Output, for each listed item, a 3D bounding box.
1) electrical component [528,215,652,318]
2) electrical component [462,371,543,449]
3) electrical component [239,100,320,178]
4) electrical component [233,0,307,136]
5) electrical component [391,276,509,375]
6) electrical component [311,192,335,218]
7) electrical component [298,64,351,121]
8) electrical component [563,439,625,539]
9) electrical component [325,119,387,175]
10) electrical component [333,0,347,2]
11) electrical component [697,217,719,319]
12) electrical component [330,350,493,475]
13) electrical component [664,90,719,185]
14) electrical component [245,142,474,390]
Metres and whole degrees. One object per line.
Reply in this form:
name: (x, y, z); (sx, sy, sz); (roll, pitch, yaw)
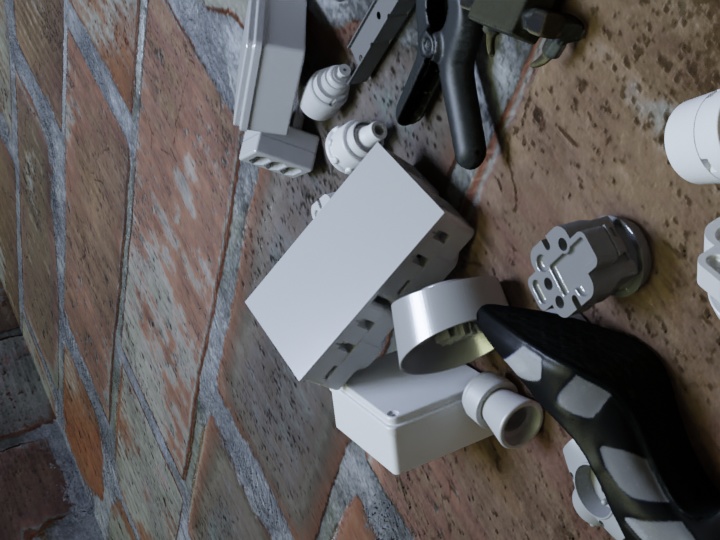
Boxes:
electrical component: (0.158, -0.005, 0.725); (0.058, 0.057, 0.078); (66, 152, 18)
electrical component: (0.116, 0.113, 0.880); (0.055, 0.045, 0.045); (38, 136, 50)
electrical component: (-0.079, -0.143, 1.106); (0.047, 0.066, 0.076); (-10, 65, 63)
electrical component: (-0.087, -0.206, 1.047); (0.108, 0.056, 0.108); (108, 166, -47)
electrical component: (0.074, 0.043, 0.868); (0.099, 0.099, 0.064); (-35, 66, 62)
electrical component: (-0.006, -0.048, 1.015); (0.078, 0.057, 0.058); (-34, 73, 62)
electrical component: (-0.029, -0.171, 1.014); (0.078, 0.040, 0.040); (-36, 71, 61)
electrical component: (0.179, 0.162, 0.783); (0.077, 0.044, 0.079); (60, 150, 27)
electrical component: (0.001, -0.117, 0.982); (0.062, 0.048, 0.048); (-24, 82, 56)
electrical component: (-0.020, -0.271, 0.952); (0.035, 0.035, 0.061); (-31, 73, 62)
electrical component: (0.222, 0.000, 0.592); (0.058, 0.078, 0.057); (49, 165, 40)
electrical component: (0.046, 0.118, 0.946); (0.109, 0.109, 0.056); (29, 131, 55)
electrical component: (0.205, -0.075, 0.603); (0.047, 0.055, 0.055); (-4, 100, 66)
electrical component: (0.000, 0.000, 0.928); (0.186, 0.060, 0.105); (-49, 50, 13)
